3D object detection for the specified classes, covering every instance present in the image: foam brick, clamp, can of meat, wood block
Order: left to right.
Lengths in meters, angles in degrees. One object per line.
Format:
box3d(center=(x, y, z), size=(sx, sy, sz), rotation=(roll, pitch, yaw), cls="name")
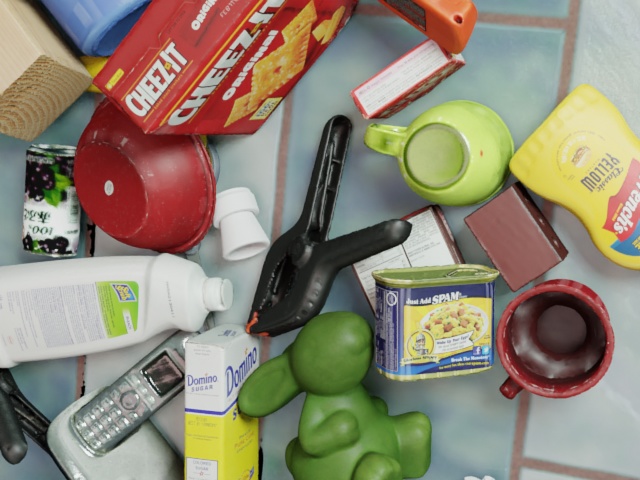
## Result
box3d(center=(-0.316, -0.203, 0.998), size=(0.091, 0.090, 0.206), rotation=(-42, 71, 11), cls="wood block")
box3d(center=(-0.317, 0.154, 1.045), size=(0.039, 0.120, 0.171), rotation=(-43, 85, -4), cls="clamp")
box3d(center=(-0.006, 0.001, 0.950), size=(0.210, 0.036, 0.164), rotation=(-51, 39, 31), cls="clamp")
box3d(center=(0.094, 0.067, 0.876), size=(0.102, 0.057, 0.084), rotation=(-3, 98, -19), cls="can of meat")
box3d(center=(0.167, -0.003, 0.904), size=(0.051, 0.053, 0.078), rotation=(-35, 85, 18), cls="foam brick")

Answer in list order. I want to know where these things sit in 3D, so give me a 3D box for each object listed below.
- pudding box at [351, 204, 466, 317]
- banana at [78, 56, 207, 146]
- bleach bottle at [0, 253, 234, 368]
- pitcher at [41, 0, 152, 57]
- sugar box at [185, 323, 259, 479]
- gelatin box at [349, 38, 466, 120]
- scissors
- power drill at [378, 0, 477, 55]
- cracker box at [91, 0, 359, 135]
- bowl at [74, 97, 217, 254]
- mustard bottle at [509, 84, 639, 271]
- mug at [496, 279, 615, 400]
box3d(center=(0.084, 0.036, 0.944), size=(0.090, 0.039, 0.113), rotation=(-25, 86, 18), cls="pudding box")
box3d(center=(-0.174, -0.132, 1.003), size=(0.198, 0.037, 0.069), rotation=(35, 92, 19), cls="banana")
box3d(center=(-0.201, 0.066, 1.020), size=(0.251, 0.068, 0.102), rotation=(-4, 110, 18), cls="bleach bottle")
box3d(center=(-0.244, -0.286, 0.963), size=(0.149, 0.145, 0.243), rotation=(-36, 88, 14), cls="pitcher")
box3d(center=(-0.089, 0.172, 0.988), size=(0.048, 0.093, 0.176), rotation=(5, 98, 17), cls="sugar box")
box3d(center=(0.076, -0.137, 0.908), size=(0.089, 0.073, 0.030), rotation=(-34, 86, 18), cls="gelatin box")
box3d(center=(-0.112, -0.012, 1.015), size=(0.096, 0.016, 0.202), rotation=(-29, 87, 19), cls="scissors")
box3d(center=(0.142, -0.240, 0.849), size=(0.184, 0.057, 0.187), rotation=(38, 79, 19), cls="power drill")
box3d(center=(-0.067, -0.165, 0.877), size=(0.072, 0.213, 0.164), rotation=(44, 107, 9), cls="cracker box")
box3d(center=(-0.173, -0.054, 0.977), size=(0.162, 0.055, 0.162), rotation=(16, 119, 31), cls="bowl")
box3d(center=(0.254, -0.032, 0.869), size=(0.192, 0.058, 0.096), rotation=(43, 101, 9), cls="mustard bottle")
box3d(center=(0.192, 0.086, 0.891), size=(0.093, 0.081, 0.117), rotation=(38, 106, 10), cls="mug")
